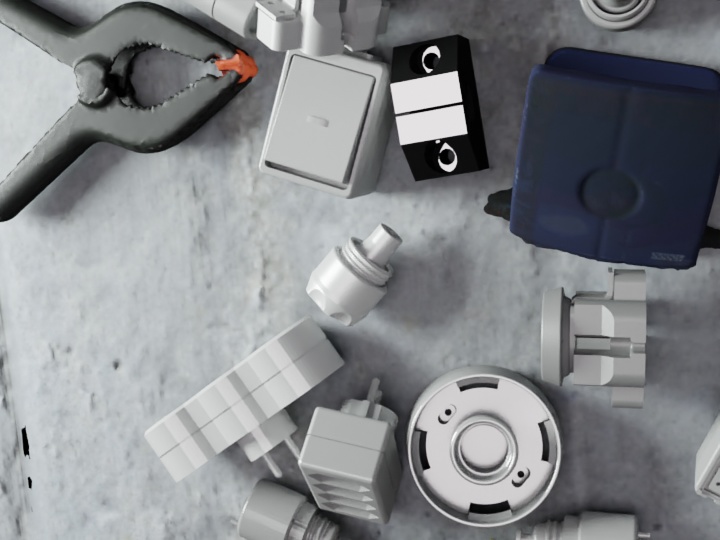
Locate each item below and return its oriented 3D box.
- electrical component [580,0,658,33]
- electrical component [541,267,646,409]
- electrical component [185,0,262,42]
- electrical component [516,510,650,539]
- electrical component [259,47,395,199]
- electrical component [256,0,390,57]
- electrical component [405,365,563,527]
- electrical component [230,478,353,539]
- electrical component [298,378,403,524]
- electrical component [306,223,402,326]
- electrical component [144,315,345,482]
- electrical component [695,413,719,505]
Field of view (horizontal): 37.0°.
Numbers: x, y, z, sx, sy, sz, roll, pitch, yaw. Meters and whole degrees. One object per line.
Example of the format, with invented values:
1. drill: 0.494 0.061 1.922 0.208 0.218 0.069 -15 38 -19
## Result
1. electrical component: 0.141 -0.153 0.588 0.043 0.062 0.043 2 99 15
2. electrical component: 0.134 0.039 0.620 0.057 0.058 0.078 1 98 12
3. electrical component: -0.064 -0.194 0.643 0.059 0.054 0.095 33 105 9
4. electrical component: 0.134 0.165 0.646 0.078 0.040 0.040 1 98 15
5. electrical component: -0.016 -0.096 0.640 0.062 0.061 0.096 18 102 12
6. electrical component: -0.018 -0.159 0.606 0.058 0.078 0.057 45 140 40
7. electrical component: 0.075 0.108 0.655 0.099 0.064 0.099 0 87 6
8. electrical component: -0.042 0.164 0.694 0.078 0.040 0.040 20 102 12
9. electrical component: 0.001 0.104 0.661 0.047 0.083 0.075 11 62 14
10. electrical component: 0.000 0.000 0.658 0.043 0.043 0.062 42 104 6
11. electrical component: -0.065 0.096 0.684 0.138 0.052 0.073 -36 87 16
12. electrical component: 0.231 0.099 0.603 0.062 0.061 0.096 26 111 10
